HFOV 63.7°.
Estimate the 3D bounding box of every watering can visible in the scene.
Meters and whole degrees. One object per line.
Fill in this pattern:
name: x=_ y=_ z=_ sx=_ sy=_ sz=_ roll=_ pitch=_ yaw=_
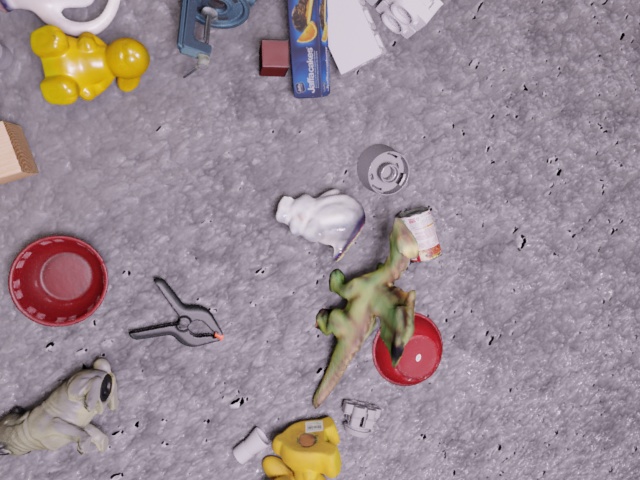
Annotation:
watering can: x=-0.460 y=-0.516 z=0.864 sx=0.225 sy=0.104 sz=0.345 roll=-9 pitch=98 yaw=-11

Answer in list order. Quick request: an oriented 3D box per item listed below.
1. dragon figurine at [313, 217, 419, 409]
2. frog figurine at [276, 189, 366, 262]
dragon figurine: x=0.091 y=0.157 z=0.960 sx=0.122 sy=0.243 sz=0.411 roll=17 pitch=88 yaw=-18
frog figurine: x=0.003 y=-0.050 z=0.992 sx=0.159 sy=0.120 sz=0.140 roll=36 pitch=53 yaw=-4
